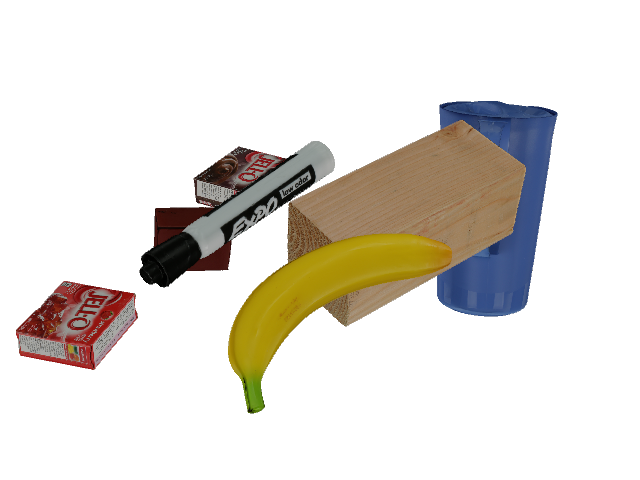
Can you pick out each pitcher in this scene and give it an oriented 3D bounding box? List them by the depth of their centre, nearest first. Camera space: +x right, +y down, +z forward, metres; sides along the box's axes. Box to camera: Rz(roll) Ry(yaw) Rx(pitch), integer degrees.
[{"bbox_3d":[0.195,-0.037,1.236,0.149,0.243,0.145,-7,17,-32],"label":"pitcher"}]

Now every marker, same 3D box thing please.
[{"bbox_3d":[-0.039,-0.014,0.518,0.120,0.020,0.020,-36,22,-33],"label":"marker"}]

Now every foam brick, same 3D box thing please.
[{"bbox_3d":[-0.135,-0.002,1.119,0.078,0.051,0.053,-1,24,-12],"label":"foam brick"}]

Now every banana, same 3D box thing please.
[{"bbox_3d":[0.004,0.039,0.733,0.197,0.069,0.037,-35,-6,-27],"label":"banana"}]

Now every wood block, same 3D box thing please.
[{"bbox_3d":[0.078,-0.019,0.981,0.205,0.090,0.091,-27,50,-27],"label":"wood block"}]

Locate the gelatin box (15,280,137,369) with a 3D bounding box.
[{"bbox_3d":[-0.213,0.073,0.942,0.073,0.030,0.089,9,31,15],"label":"gelatin box"}]

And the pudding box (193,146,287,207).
[{"bbox_3d":[-0.091,-0.074,1.334,0.090,0.039,0.113,15,34,23],"label":"pudding box"}]
